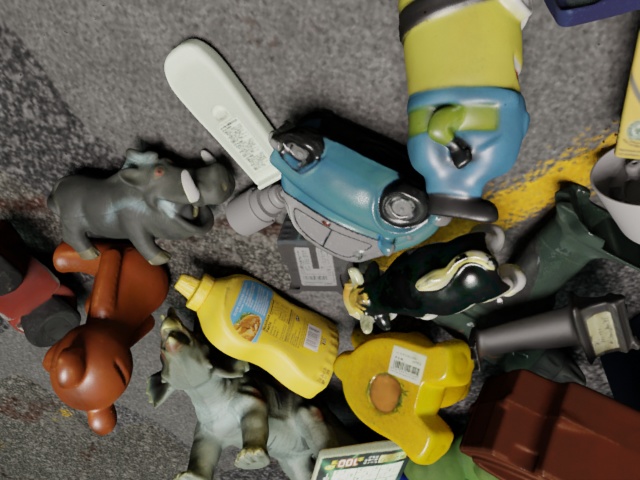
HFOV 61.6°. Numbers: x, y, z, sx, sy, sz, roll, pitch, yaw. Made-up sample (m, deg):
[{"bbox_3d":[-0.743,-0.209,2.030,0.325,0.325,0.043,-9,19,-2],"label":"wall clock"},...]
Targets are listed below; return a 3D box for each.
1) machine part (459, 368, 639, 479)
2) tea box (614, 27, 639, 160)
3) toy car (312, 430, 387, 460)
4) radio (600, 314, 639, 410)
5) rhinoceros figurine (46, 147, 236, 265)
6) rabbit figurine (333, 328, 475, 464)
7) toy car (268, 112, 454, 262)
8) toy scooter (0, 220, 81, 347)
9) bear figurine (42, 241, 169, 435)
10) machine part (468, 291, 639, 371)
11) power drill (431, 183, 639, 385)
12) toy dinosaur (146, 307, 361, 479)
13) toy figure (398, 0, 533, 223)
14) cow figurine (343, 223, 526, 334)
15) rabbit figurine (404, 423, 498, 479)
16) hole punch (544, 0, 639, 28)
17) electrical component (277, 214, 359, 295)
[{"bbox_3d":[0.239,0.202,0.482,0.202,0.087,0.201,26,163,11],"label":"machine part"},{"bbox_3d":[0.293,-0.099,0.346,0.170,0.068,0.098,14,134,27],"label":"tea box"},{"bbox_3d":[0.065,0.295,0.761,0.202,0.053,0.089,-24,119,23],"label":"toy car"},{"bbox_3d":[0.374,0.097,0.479,0.073,0.131,0.229,29,129,-10],"label":"radio"},{"bbox_3d":[-0.172,-0.039,0.530,0.190,0.073,0.112,-4,117,17],"label":"rhinoceros figurine"},{"bbox_3d":[0.099,0.159,0.591,0.163,0.121,0.173,2,175,38],"label":"rabbit figurine"},{"bbox_3d":[0.026,-0.035,0.453,0.162,0.109,0.102,23,116,-1],"label":"toy car"},{"bbox_3d":[-0.351,0.039,0.614,0.135,0.075,0.183,40,158,27],"label":"toy scooter"},{"bbox_3d":[-0.240,0.095,0.568,0.132,0.196,0.120,-3,131,16],"label":"bear figurine"},{"bbox_3d":[0.200,0.084,0.476,0.139,0.039,0.084,-18,131,28],"label":"machine part"},{"bbox_3d":[0.225,0.055,0.520,0.232,0.086,0.207,28,137,-8],"label":"power drill"},{"bbox_3d":[-0.056,0.220,0.668,0.404,0.192,0.131,33,117,-32],"label":"toy dinosaur"},{"bbox_3d":[0.094,-0.103,0.362,0.089,0.082,0.180,4,94,-9],"label":"toy figure"},{"bbox_3d":[0.080,0.041,0.462,0.167,0.098,0.068,-22,83,31],"label":"cow figurine"},{"bbox_3d":[0.186,0.259,0.668,0.170,0.121,0.159,-15,148,5],"label":"rabbit figurine"},{"bbox_3d":[0.173,-0.185,0.298,0.142,0.116,0.092,-15,117,21],"label":"hole punch"},{"bbox_3d":[-0.001,-0.002,0.534,0.075,0.048,0.119,3,131,10],"label":"electrical component"}]
